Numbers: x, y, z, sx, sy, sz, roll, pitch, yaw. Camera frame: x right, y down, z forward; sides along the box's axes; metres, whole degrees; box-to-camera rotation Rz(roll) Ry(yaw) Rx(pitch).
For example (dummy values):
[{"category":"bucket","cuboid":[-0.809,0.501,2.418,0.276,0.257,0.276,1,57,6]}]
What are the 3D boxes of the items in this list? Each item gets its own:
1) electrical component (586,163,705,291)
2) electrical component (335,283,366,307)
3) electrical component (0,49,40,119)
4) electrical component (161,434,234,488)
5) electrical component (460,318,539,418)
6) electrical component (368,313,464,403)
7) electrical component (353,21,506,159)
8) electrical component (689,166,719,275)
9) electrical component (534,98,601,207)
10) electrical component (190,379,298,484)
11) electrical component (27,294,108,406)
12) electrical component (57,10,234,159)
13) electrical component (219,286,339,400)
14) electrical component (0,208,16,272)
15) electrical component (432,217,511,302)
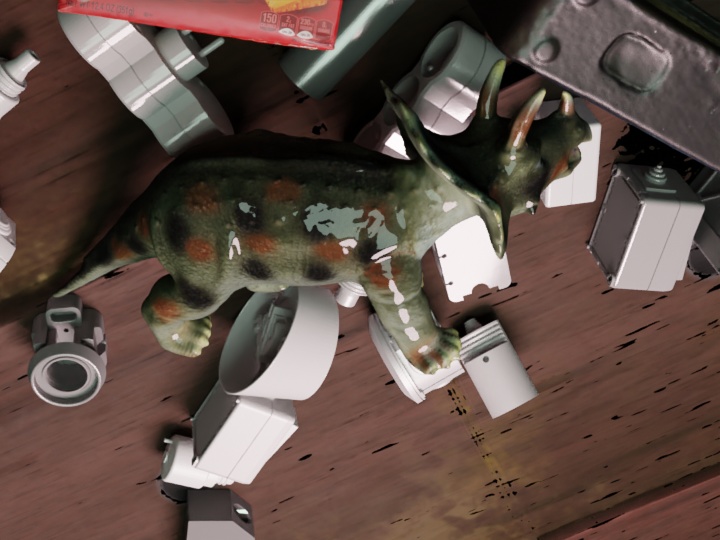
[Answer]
[{"category":"electrical component","cuboid":[0.227,-0.038,0.838,0.061,0.061,0.096,4,123,-13]},{"category":"electrical component","cuboid":[0.000,0.000,0.833,0.043,0.043,0.062,15,121,-20]},{"category":"electrical component","cuboid":[-0.238,-0.123,0.710,0.061,0.035,0.035,-36,123,11]},{"category":"electrical component","cuboid":[-0.135,0.168,0.924,0.078,0.040,0.040,18,119,-22]},{"category":"electrical component","cuboid":[0.110,0.078,0.895,0.043,0.043,0.081,-29,82,10]},{"category":"electrical component","cuboid":[0.044,0.062,0.862,0.051,0.080,0.080,-30,124,3]},{"category":"electrical component","cuboid":[0.058,-0.103,0.768,0.074,0.052,0.138,28,116,-26]},{"category":"electrical component","cuboid":[0.307,-0.050,0.817,0.056,0.108,0.108,24,117,-24]},{"category":"electrical component","cuboid":[0.133,-0.085,0.798,0.077,0.047,0.065,-8,125,-5]},{"category":"electrical component","cuboid":[-0.091,0.120,0.886,0.061,0.061,0.096,23,117,-24]},{"category":"electrical component","cuboid":[-0.225,0.068,0.829,0.058,0.057,0.078,-5,125,-7]},{"category":"electrical component","cuboid":[-0.125,-0.139,0.709,0.074,0.052,0.138,-32,124,11]},{"category":"electrical component","cuboid":[-0.061,0.052,0.825,0.064,0.099,0.099,15,120,-27]},{"category":"electrical component","cuboid":[-0.282,-0.021,0.745,0.080,0.080,0.051,-31,129,11]},{"category":"electrical component","cuboid":[0.078,-0.031,0.819,0.050,0.055,0.089,-16,125,1]}]
